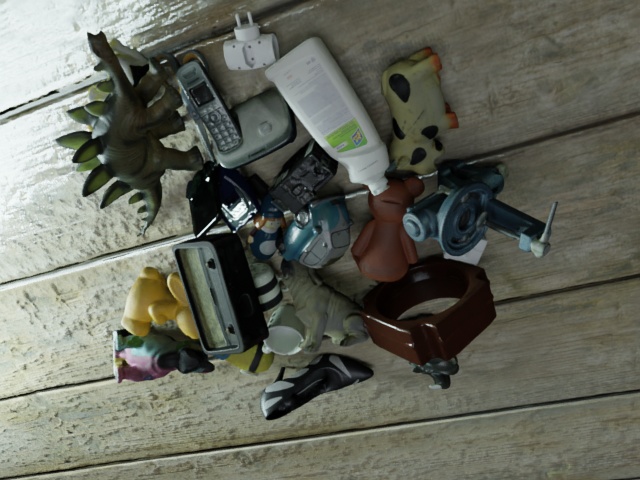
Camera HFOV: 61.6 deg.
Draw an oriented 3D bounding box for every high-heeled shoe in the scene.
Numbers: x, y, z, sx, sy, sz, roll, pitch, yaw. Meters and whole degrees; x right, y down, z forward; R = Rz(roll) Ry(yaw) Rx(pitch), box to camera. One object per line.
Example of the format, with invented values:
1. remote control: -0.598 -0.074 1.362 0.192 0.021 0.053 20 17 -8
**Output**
1. high-heeled shoe: -0.008 0.334 1.189 0.249 0.145 0.086 -4 125 12

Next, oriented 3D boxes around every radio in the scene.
1. radio: -0.189 0.103 1.026 0.131 0.073 0.229 -9 102 40

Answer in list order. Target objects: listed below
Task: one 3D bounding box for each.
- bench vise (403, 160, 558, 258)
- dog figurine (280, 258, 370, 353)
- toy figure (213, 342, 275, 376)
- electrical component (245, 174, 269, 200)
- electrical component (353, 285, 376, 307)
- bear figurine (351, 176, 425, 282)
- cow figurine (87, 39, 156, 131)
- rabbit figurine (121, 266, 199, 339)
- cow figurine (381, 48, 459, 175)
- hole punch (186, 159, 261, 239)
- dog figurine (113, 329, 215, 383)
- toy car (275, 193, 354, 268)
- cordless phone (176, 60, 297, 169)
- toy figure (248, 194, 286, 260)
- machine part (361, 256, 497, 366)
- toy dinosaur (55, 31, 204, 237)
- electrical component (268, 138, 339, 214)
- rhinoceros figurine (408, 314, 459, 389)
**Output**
1. bench vise: 0.260 -0.041 0.832 0.223 0.241 0.128 -19 124 -31
2. dog figurine: 0.017 0.110 1.047 0.172 0.121 0.190 -7 87 -21
3. toy figure: -0.184 0.232 1.182 0.180 0.082 0.089 39 122 -16
4. electrical component: -0.116 -0.089 0.984 0.094 0.021 0.063 -32 115 27
5. electrical component: 0.113 0.130 1.097 0.078 0.045 0.102 15 134 -38
6. bear figurine: 0.117 -0.031 0.956 0.120 0.132 0.195 3 107 4
7. cow figurine: -0.325 -0.232 0.885 0.098 0.068 0.167 22 128 -14
8. rabbit figurine: -0.295 0.131 1.105 0.173 0.122 0.162 27 103 12
9. cow figurine: 0.147 -0.186 0.845 0.127 0.085 0.194 -17 123 11
10. hole punch: -0.173 -0.072 0.950 0.092 0.116 0.142 -5 162 -34
11. dog figurine: -0.348 0.255 1.205 0.219 0.192 0.108 3 89 -23
12. toy car: -0.002 -0.003 0.961 0.103 0.109 0.161 53 127 19
13. cordless phone: -0.132 -0.219 0.862 0.147 0.089 0.184 -22 115 21
14. toy figure: -0.094 -0.024 0.994 0.058 0.064 0.154 41 141 18
15. machine part: 0.192 0.122 0.961 0.201 0.201 0.087 15 132 55
16. toy dinosaur: -0.302 -0.139 0.875 0.199 0.105 0.470 -24 154 -13
17. electrical component: -0.028 -0.109 0.902 0.058 0.115 0.134 41 121 -15
18. rhinoceros figurine: 0.234 0.244 1.139 0.112 0.073 0.190 -25 118 21
